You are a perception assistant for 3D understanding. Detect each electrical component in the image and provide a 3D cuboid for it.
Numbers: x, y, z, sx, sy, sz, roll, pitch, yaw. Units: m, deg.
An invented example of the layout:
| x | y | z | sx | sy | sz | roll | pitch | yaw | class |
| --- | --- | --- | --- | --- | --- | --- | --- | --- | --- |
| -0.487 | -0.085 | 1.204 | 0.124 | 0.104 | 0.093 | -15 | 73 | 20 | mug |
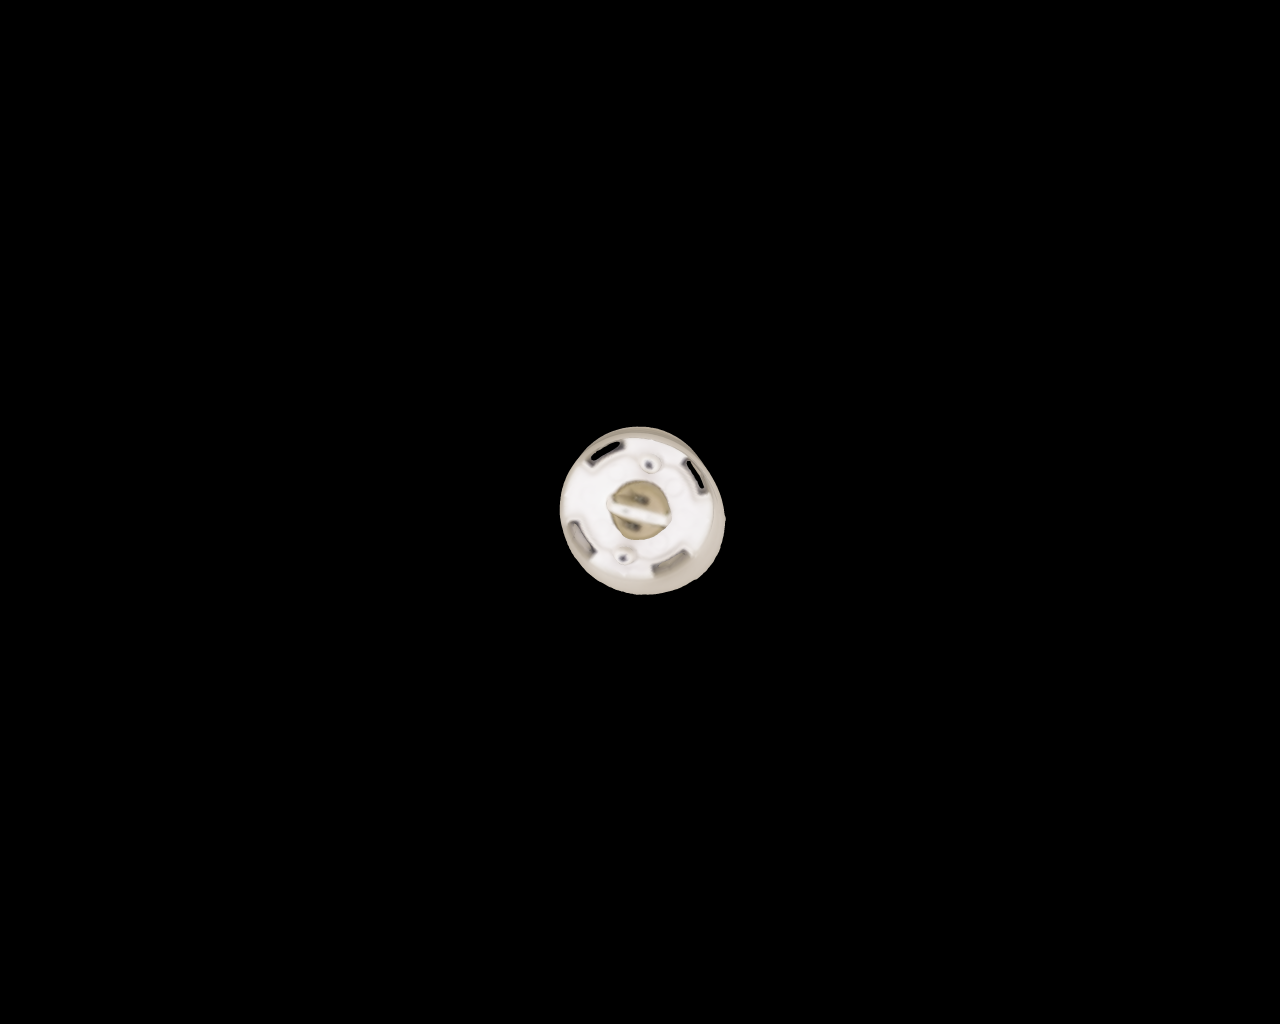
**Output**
| x | y | z | sx | sy | sz | roll | pitch | yaw | class |
| --- | --- | --- | --- | --- | --- | --- | --- | --- | --- |
| 0.001 | -0.003 | 0.650 | 0.099 | 0.099 | 0.064 | 0 | 16 | 0 | electrical component |
